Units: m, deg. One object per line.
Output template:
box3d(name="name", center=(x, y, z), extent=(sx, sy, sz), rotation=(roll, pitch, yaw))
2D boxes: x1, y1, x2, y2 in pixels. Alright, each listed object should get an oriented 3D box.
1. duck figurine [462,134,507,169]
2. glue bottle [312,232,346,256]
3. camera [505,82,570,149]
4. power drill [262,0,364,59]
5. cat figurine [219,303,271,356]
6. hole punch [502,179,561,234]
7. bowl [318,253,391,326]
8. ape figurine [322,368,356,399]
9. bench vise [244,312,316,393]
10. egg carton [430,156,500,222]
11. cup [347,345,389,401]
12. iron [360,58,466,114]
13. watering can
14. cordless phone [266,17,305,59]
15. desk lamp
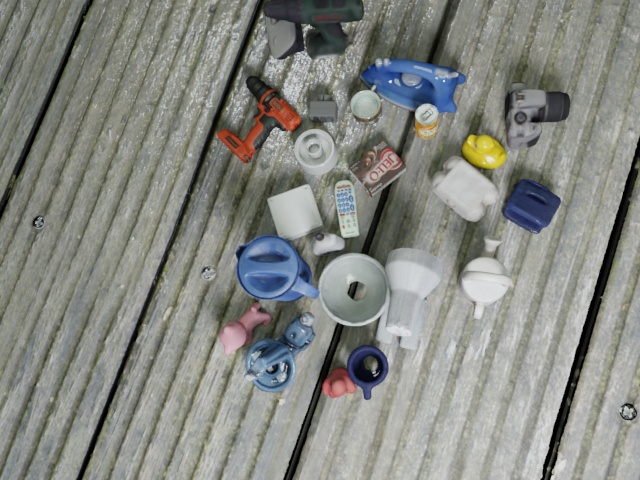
box3d(name="duck figurine", center=(0.384, -0.213, 1.327), extent=(0.104, 0.086, 0.077), rotation=(26, 85, 12))
box3d(name="glue bottle", center=(0.012, 0.005, 1.305), extent=(0.078, 0.173, 0.037), rotation=(-7, 79, 8))
box3d(name="camera", center=(0.499, -0.293, 1.315), extent=(0.136, 0.101, 0.143), rotation=(0, 80, 9))
box3d(name="power drill", center=(-0.005, -0.520, 1.378), extent=(0.229, 0.208, 0.075), rotation=(-6, 79, 8))
box3d(name="cat figurine", center=(-0.184, 0.204, 1.330), extent=(0.067, 0.118, 0.128), rotation=(40, 89, 13))
box3d(name="hole punch", center=(0.476, -0.082, 1.288), extent=(0.108, 0.091, 0.101), rotation=(31, 86, 13))
box3d(name="bowl", center=(0.082, 0.117, 1.325), extent=(0.167, 0.075, 0.167), rotation=(-1, 80, 9))
box3d(name="ape figurine", center=(0.043, 0.327, 1.287), extent=(0.077, 0.092, 0.076), rotation=(15, 83, 11))
box3d(name="bench vise", center=(-0.100, 0.242, 1.258), extent=(0.121, 0.220, 0.207), rotation=(19, 84, 12))
box3d(name="egg carton", center=(0.334, -0.118, 1.328), extent=(0.150, 0.069, 0.107), rotation=(41, 89, 13))
box3d(name="cup", center=(0.110, 0.295, 1.280), extent=(0.091, 0.095, 0.118), rotation=(-1, 80, 9))
box3d(name="iron", center=(0.210, -0.388, 1.356), extent=(0.258, 0.141, 0.119), rotation=(16, 83, 11))
box3d(name="watering can", center=(0.352, 0.079, 1.227), extent=(0.101, 0.194, 0.173), rotation=(-11, 79, 7))
box3d(name="cordless phone", center=(-0.103, -0.548, 1.410), extent=(0.094, 0.185, 0.147), rotation=(-14, 78, 7))
box3d(name="desk lamp", center=(0.188, 0.131, 1.235), extent=(0.117, 0.214, 0.203), rotation=(13, 83, 11))
